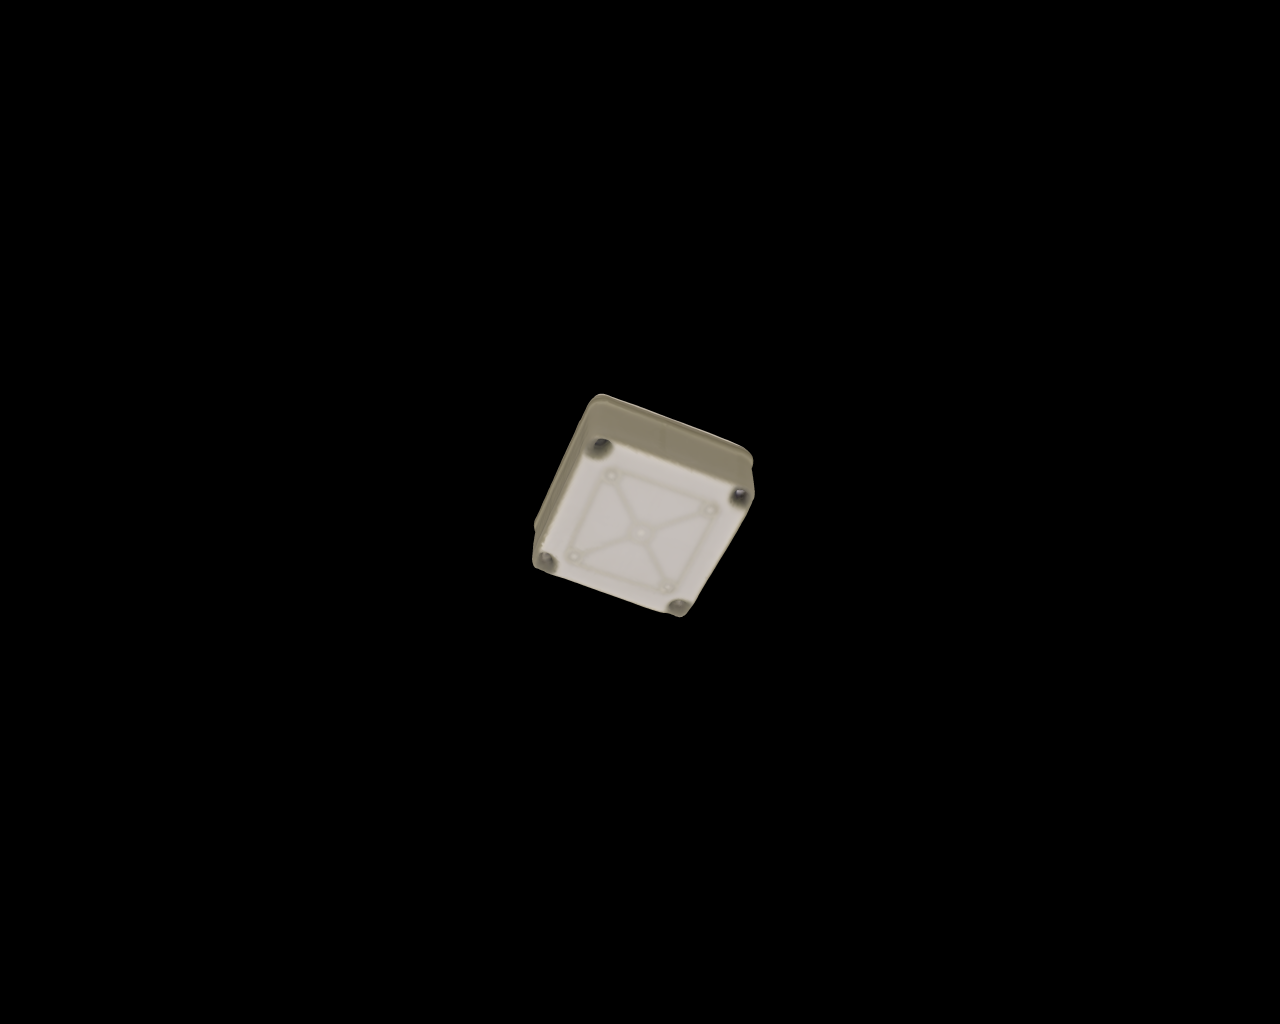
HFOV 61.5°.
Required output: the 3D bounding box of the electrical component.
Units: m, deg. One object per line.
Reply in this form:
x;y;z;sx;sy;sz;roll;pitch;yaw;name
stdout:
0.001;-0.003;0.650;0.109;0.108;0.056;20;31;-13;electrical component
